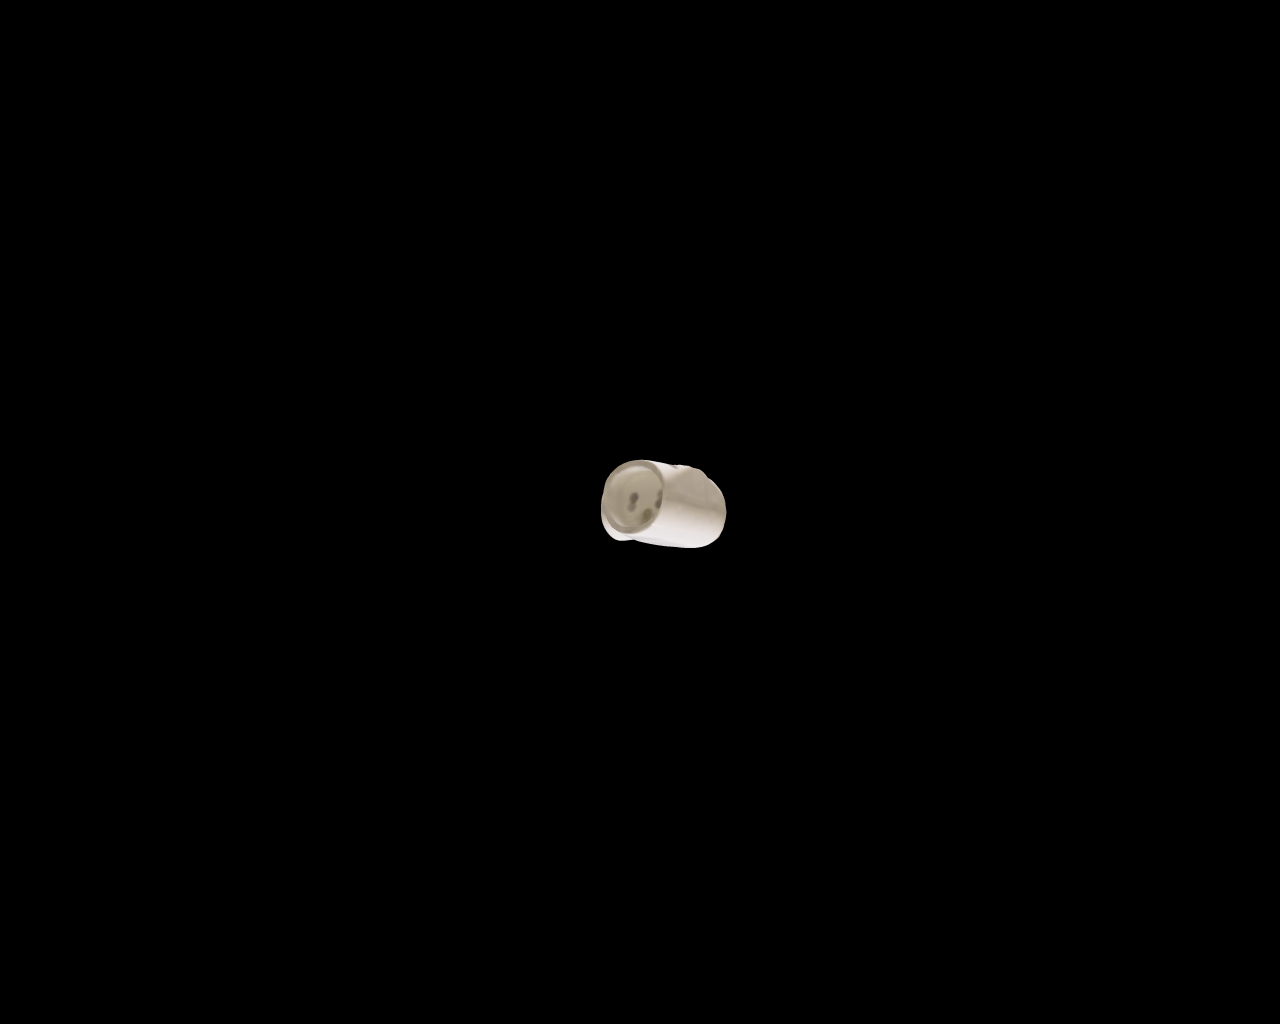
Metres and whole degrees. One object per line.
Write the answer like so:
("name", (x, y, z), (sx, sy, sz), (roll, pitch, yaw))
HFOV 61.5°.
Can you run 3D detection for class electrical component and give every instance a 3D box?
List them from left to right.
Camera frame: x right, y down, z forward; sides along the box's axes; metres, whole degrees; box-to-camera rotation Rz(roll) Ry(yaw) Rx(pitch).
("electrical component", (0.001, -0.003, 0.650), (0.079, 0.044, 0.077), (-6, -11, 31))
